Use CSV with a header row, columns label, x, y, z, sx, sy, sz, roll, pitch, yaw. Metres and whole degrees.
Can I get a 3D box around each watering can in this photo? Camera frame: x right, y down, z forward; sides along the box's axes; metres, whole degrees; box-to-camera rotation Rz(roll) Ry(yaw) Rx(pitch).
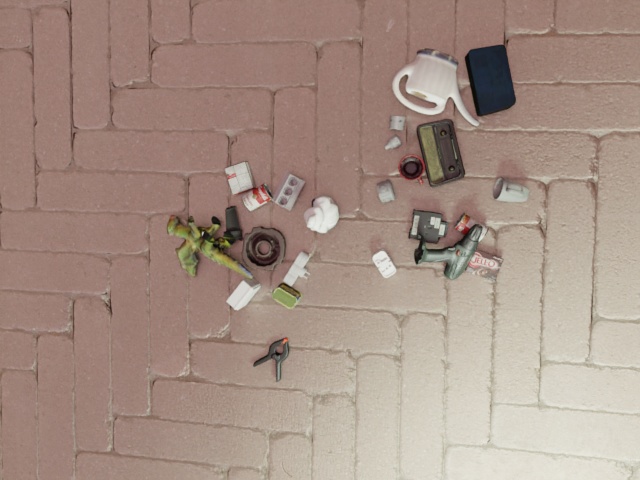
label,x,y,z,sx,sy,sz,roll,pitch,yaw
watering can,0.430,-0.546,1.826,0.347,0.104,0.223,17,94,-6

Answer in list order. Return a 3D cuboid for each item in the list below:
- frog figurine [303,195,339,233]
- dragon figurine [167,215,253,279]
label,x,y,z,sx,sy,sz,roll,pitch,yaw
frog figurine,0.006,-0.094,1.873,0.123,0.160,0.137,10,96,6
dragon figurine,-0.449,0.049,1.978,0.412,0.123,0.239,51,124,8
